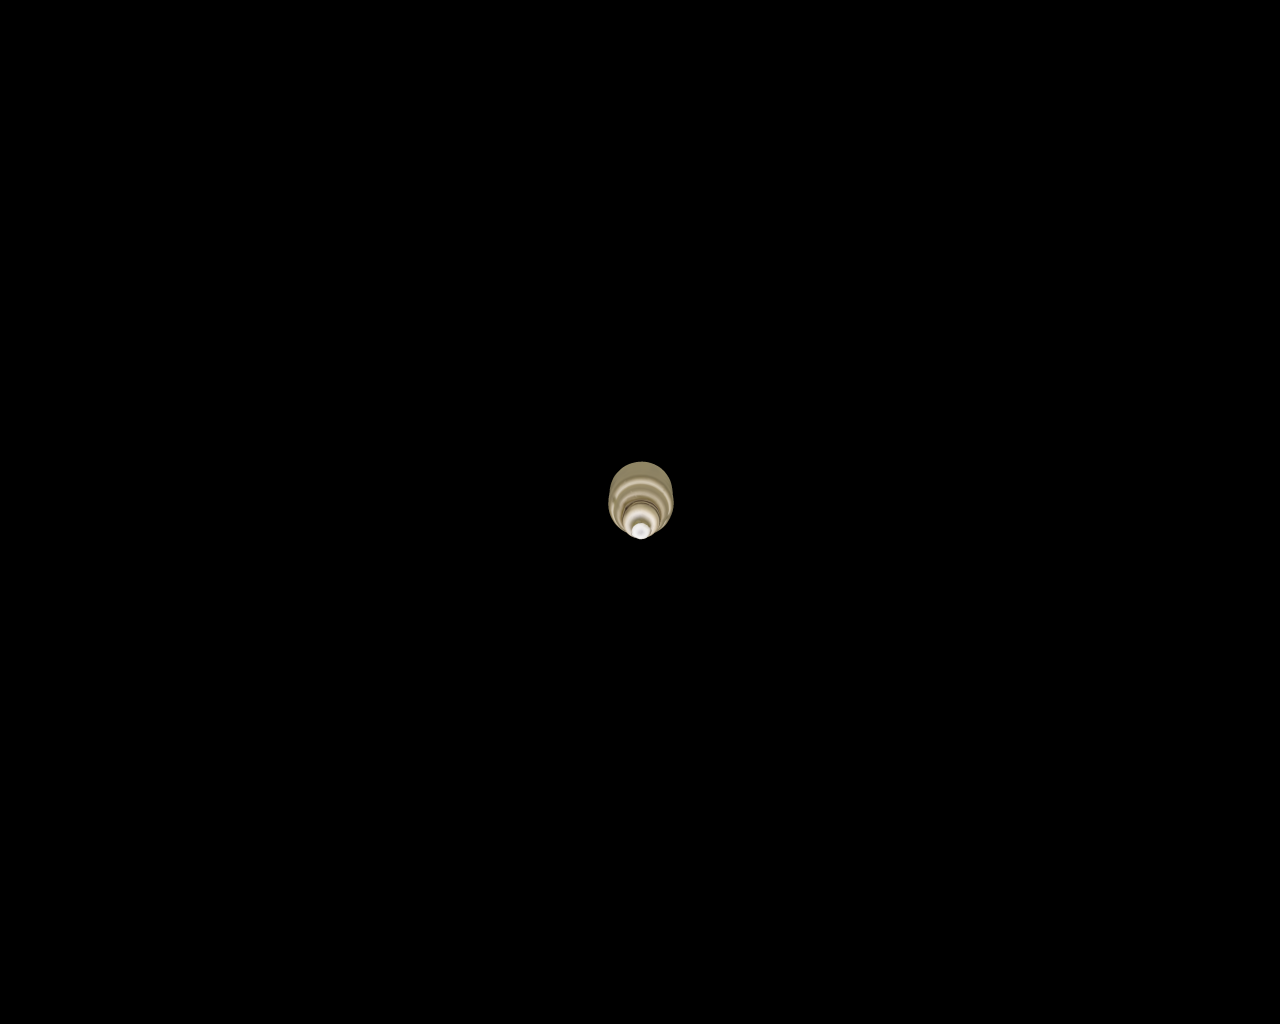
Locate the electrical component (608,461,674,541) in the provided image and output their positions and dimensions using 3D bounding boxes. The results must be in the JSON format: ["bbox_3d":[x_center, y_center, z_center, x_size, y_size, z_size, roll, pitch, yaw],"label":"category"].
[{"bbox_3d":[0.001,-0.003,0.650,0.040,0.040,0.078,0,21,0],"label":"electrical component"}]
